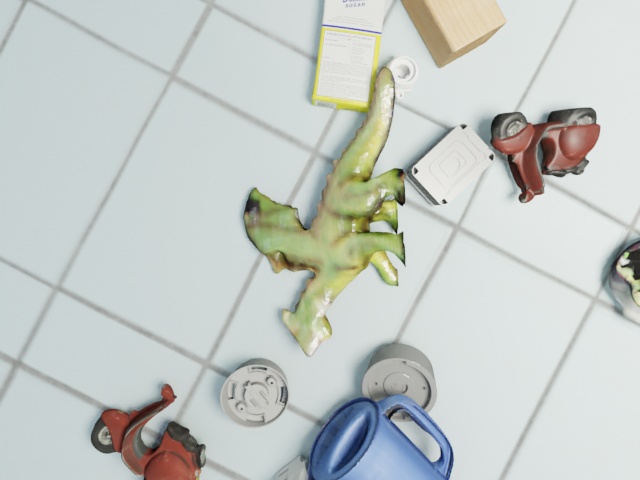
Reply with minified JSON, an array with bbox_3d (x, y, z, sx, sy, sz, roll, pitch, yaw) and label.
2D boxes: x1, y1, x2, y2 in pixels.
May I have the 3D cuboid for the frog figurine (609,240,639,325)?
[{"bbox_3d":[0.522,0.074,0.785,0.157,0.123,0.138,39,80,-38],"label":"frog figurine"}]

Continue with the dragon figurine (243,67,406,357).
[{"bbox_3d":[0.002,-0.038,0.757,0.242,0.122,0.411,-3,89,6],"label":"dragon figurine"}]
